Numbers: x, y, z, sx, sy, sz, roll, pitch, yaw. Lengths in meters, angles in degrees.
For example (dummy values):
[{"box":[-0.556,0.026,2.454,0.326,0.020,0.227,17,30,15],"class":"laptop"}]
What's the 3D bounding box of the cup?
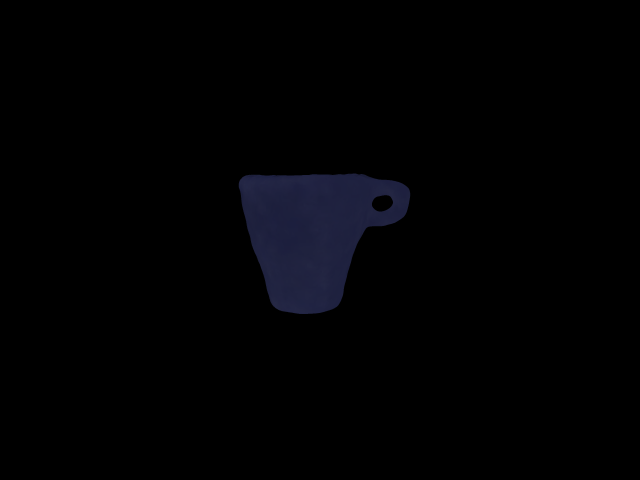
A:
[{"box":[0.004,0.001,0.400,0.118,0.095,0.091,-1,7,-4],"class":"cup"}]
